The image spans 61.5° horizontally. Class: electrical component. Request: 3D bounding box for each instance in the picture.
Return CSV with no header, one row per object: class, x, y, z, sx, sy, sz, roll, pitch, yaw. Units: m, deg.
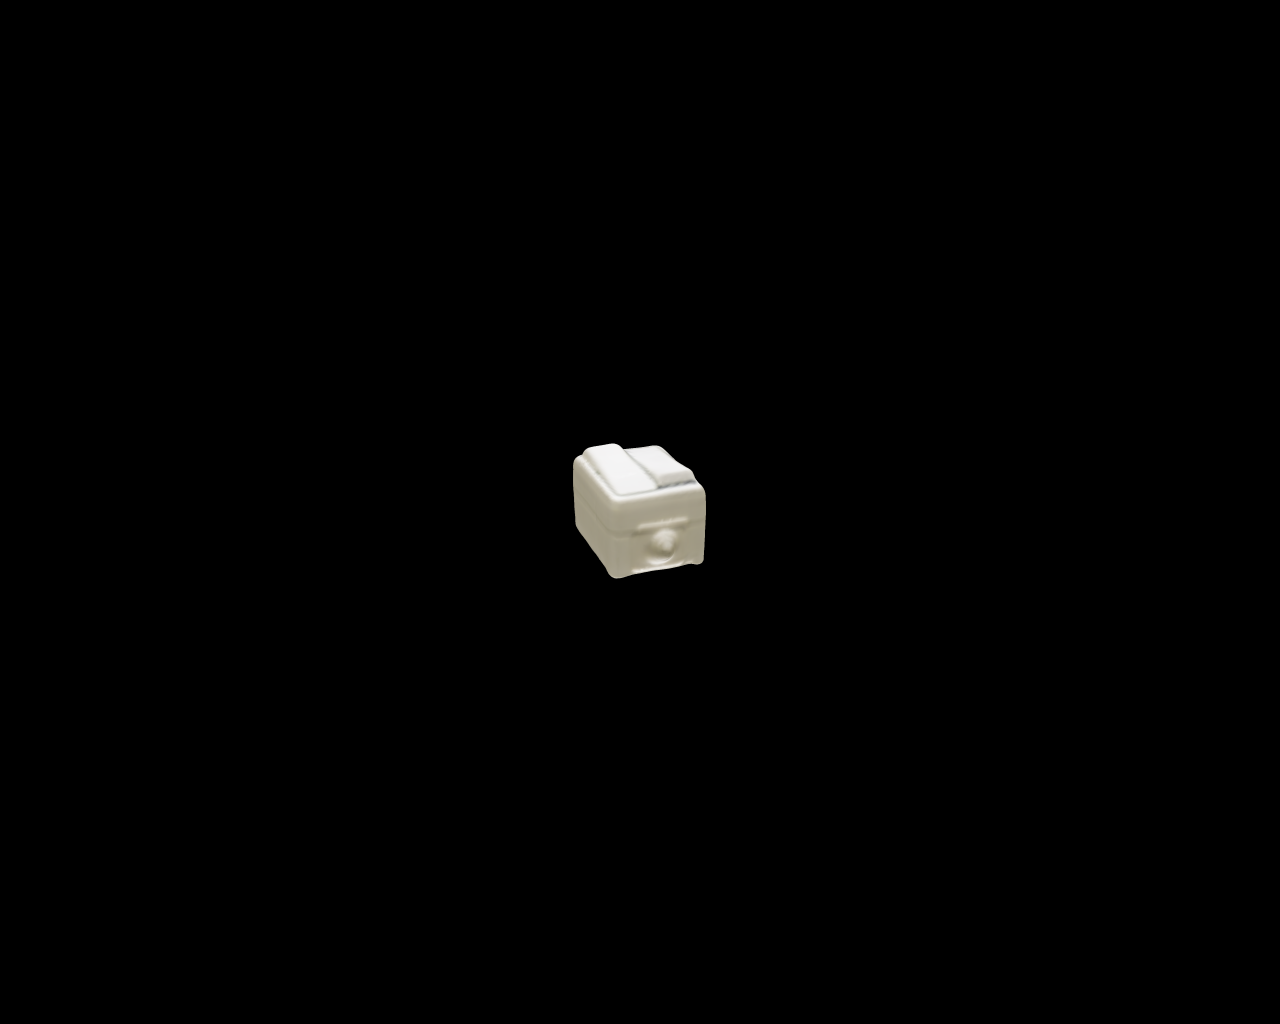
electrical component,0.001,-0.003,0.650,0.062,0.061,0.096,-8,26,-18
